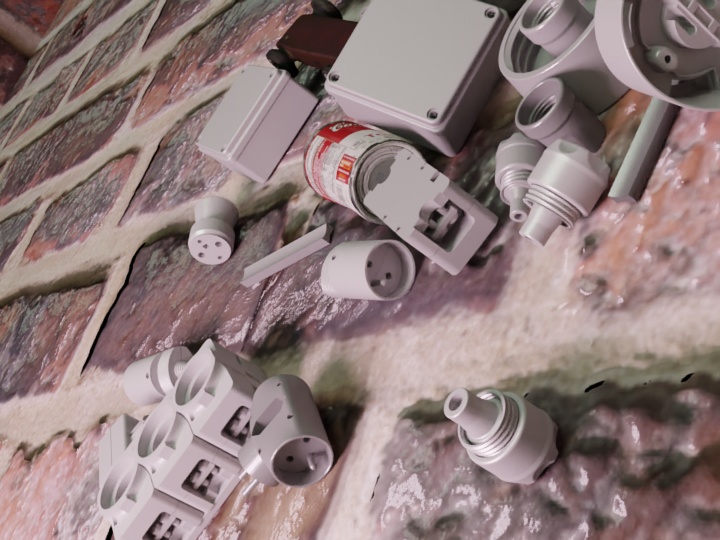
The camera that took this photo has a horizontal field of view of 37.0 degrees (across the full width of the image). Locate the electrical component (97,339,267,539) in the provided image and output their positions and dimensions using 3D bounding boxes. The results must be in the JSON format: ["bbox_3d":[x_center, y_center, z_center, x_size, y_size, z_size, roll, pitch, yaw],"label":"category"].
[{"bbox_3d":[-0.135,0.138,0.838,0.150,0.062,0.089,-53,28,5],"label":"electrical component"}]

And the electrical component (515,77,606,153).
[{"bbox_3d":[0.129,-0.094,0.687,0.040,0.046,0.040,-38,32,30],"label":"electrical component"}]

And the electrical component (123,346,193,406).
[{"bbox_3d":[-0.175,0.095,0.969,0.081,0.043,0.043,-21,44,47],"label":"electrical component"}]

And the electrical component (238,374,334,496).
[{"bbox_3d":[-0.059,0.124,0.753,0.079,0.043,0.077,-50,28,12],"label":"electrical component"}]

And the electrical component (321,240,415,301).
[{"bbox_3d":[0.000,0.000,0.794,0.081,0.043,0.043,0,60,58],"label":"electrical component"}]

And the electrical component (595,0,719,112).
[{"bbox_3d":[0.184,-0.140,0.600,0.099,0.099,0.064,-55,21,1],"label":"electrical component"}]

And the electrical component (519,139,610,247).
[{"bbox_3d":[0.120,-0.044,0.651,0.062,0.043,0.043,-58,27,-1],"label":"electrical component"}]

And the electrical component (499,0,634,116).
[{"bbox_3d":[0.141,-0.158,0.722,0.108,0.060,0.108,-38,32,30],"label":"electrical component"}]

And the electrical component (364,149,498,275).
[{"bbox_3d":[0.050,-0.039,0.742,0.050,0.056,0.089,-53,27,5],"label":"electrical component"}]

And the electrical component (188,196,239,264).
[{"bbox_3d":[-0.145,-0.039,1.066,0.045,0.045,0.055,-37,33,32],"label":"electrical component"}]

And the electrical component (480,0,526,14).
[{"bbox_3d":[0.105,-0.240,0.866,0.096,0.061,0.061,-31,37,40],"label":"electrical component"}]

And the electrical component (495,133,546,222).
[{"bbox_3d":[0.105,-0.058,0.700,0.035,0.035,0.061,-30,39,40],"label":"electrical component"}]

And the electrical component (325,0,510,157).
[{"bbox_3d":[0.047,-0.158,0.826,0.109,0.056,0.108,25,80,26],"label":"electrical component"}]

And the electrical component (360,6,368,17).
[{"bbox_3d":[0.033,-0.188,0.926,0.062,0.061,0.096,-24,41,45],"label":"electrical component"}]

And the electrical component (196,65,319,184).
[{"bbox_3d":[-0.108,-0.153,1.119,0.108,0.056,0.109,-57,27,-3],"label":"electrical component"}]

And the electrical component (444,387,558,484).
[{"bbox_3d":[0.072,0.083,0.568,0.043,0.062,0.043,-38,32,30],"label":"electrical component"}]

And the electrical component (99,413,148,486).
[{"bbox_3d":[-0.181,0.150,0.916,0.076,0.047,0.065,-49,28,13],"label":"electrical component"}]
